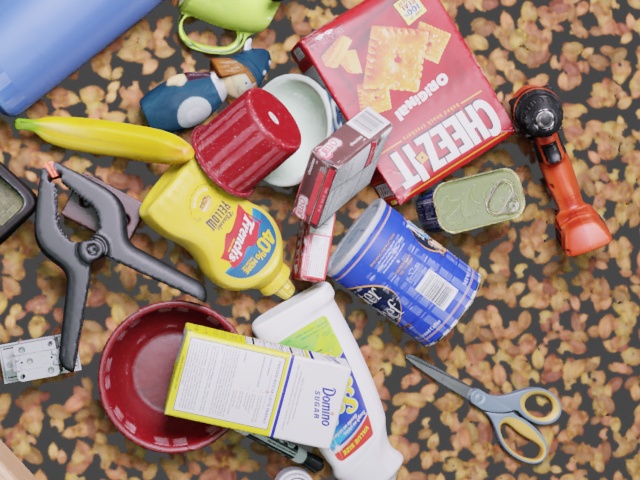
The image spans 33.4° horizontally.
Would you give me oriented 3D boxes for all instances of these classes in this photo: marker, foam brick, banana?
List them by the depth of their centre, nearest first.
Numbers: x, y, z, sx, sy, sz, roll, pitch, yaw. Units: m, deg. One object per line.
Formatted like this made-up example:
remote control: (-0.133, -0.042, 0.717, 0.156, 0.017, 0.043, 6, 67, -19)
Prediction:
banana: (-0.218, -0.104, 1.126, 0.198, 0.069, 0.037, 9, 107, 11)
foam brick: (-0.230, -0.031, 1.142, 0.078, 0.051, 0.053, 27, 84, -8)
marker: (-0.043, 0.224, 1.165, 0.121, 0.020, 0.020, 33, 82, -26)

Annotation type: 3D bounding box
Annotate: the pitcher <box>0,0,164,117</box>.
pitcher: (-0.273, -0.250, 1.112, 0.243, 0.149, 0.145, -42, 111, -6)

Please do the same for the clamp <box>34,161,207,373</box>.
clamp: (-0.238, 0.020, 1.093, 0.164, 0.036, 0.210, -35, 94, -10)

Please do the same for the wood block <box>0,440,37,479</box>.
wood block: (-0.301, 0.312, 1.098, 0.090, 0.091, 0.206, -42, 95, -9)

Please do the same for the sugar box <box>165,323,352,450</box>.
sugar box: (-0.064, 0.151, 1.105, 0.176, 0.048, 0.093, 14, 97, -11)

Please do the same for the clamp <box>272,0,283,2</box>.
clamp: (-0.023, -0.321, 1.160, 0.171, 0.039, 0.120, -24, 83, -46)

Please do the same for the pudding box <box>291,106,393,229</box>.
pudding box: (0.023, -0.075, 1.107, 0.039, 0.090, 0.113, 36, 46, 15)

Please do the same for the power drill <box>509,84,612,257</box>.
power drill: (0.263, -0.080, 1.174, 0.057, 0.184, 0.187, -19, 100, 12)

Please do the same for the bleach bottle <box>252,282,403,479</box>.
bleach bottle: (0.026, 0.177, 1.171, 0.102, 0.068, 0.251, -29, 97, 2)

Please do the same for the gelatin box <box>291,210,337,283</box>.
gelatin box: (-0.008, 0.002, 1.169, 0.030, 0.073, 0.089, 10, 87, -9)

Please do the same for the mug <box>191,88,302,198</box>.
mug: (-0.074, -0.112, 1.122, 0.082, 0.117, 0.093, -37, 119, 26)

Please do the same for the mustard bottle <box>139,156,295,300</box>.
mustard bottle: (-0.097, -0.002, 1.147, 0.191, 0.058, 0.096, 45, 64, -23)

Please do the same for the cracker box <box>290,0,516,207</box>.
cracker box: (0.093, -0.168, 1.192, 0.164, 0.072, 0.213, -32, 94, -9)

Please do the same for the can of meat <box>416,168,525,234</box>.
can of meat: (0.166, -0.041, 1.194, 0.102, 0.084, 0.057, -14, 91, -10)

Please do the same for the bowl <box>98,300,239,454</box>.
bowl: (-0.156, 0.145, 1.147, 0.162, 0.055, 0.162, 0, 88, -10)

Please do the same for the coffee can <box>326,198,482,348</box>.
coffee can: (0.091, 0.036, 1.170, 0.140, 0.103, 0.103, 37, 82, -7)

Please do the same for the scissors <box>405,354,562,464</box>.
scissors: (0.198, 0.172, 1.228, 0.096, 0.016, 0.201, -45, 95, -10)
